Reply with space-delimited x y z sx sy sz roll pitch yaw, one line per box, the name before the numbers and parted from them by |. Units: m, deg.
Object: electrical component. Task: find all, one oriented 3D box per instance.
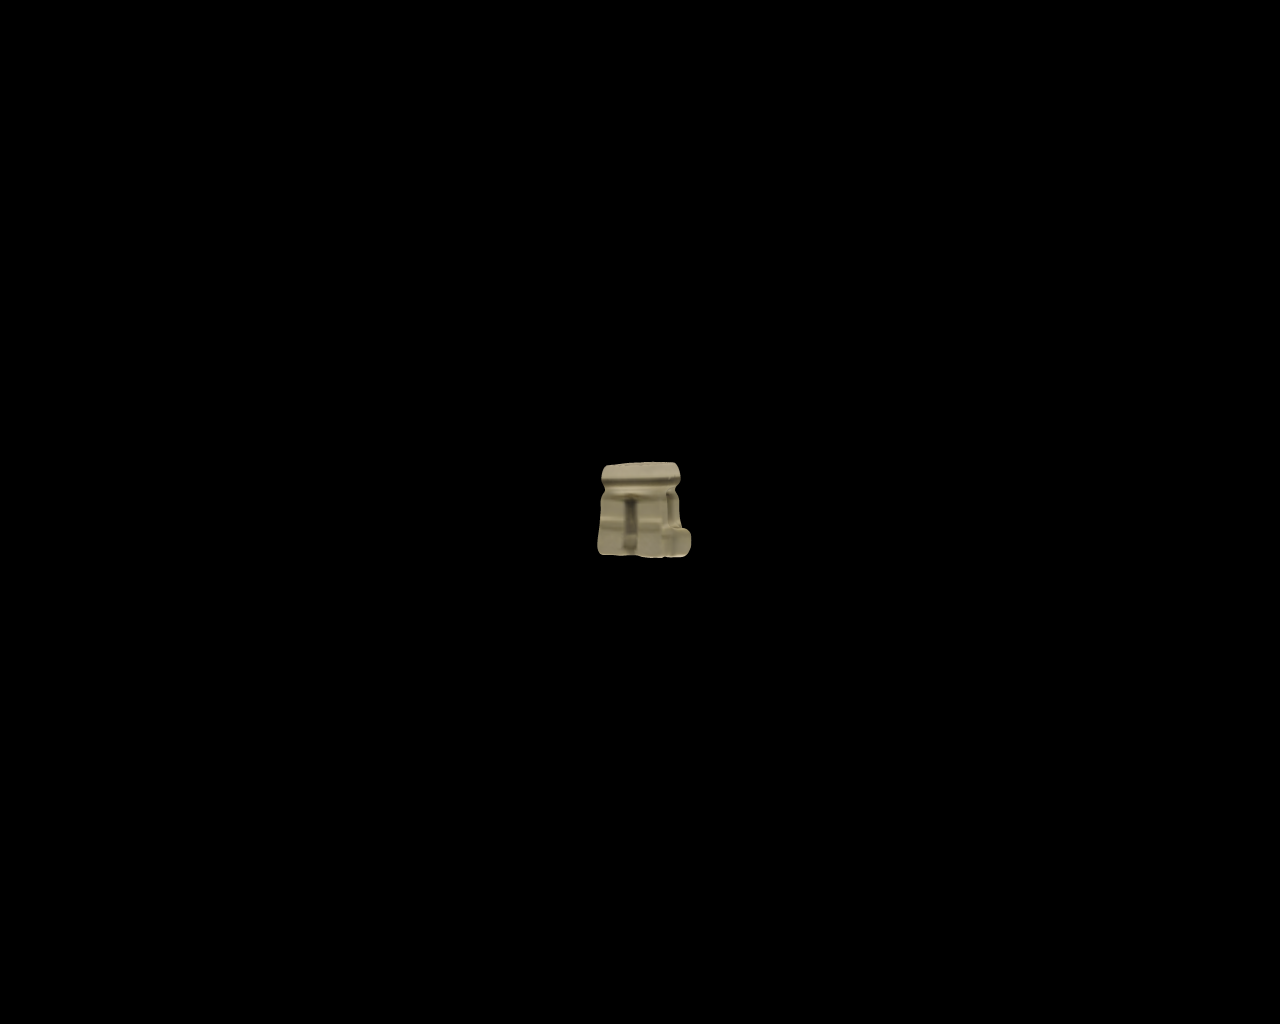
electrical component | 0.001 -0.003 0.650 0.066 0.055 0.048 1 4 20
